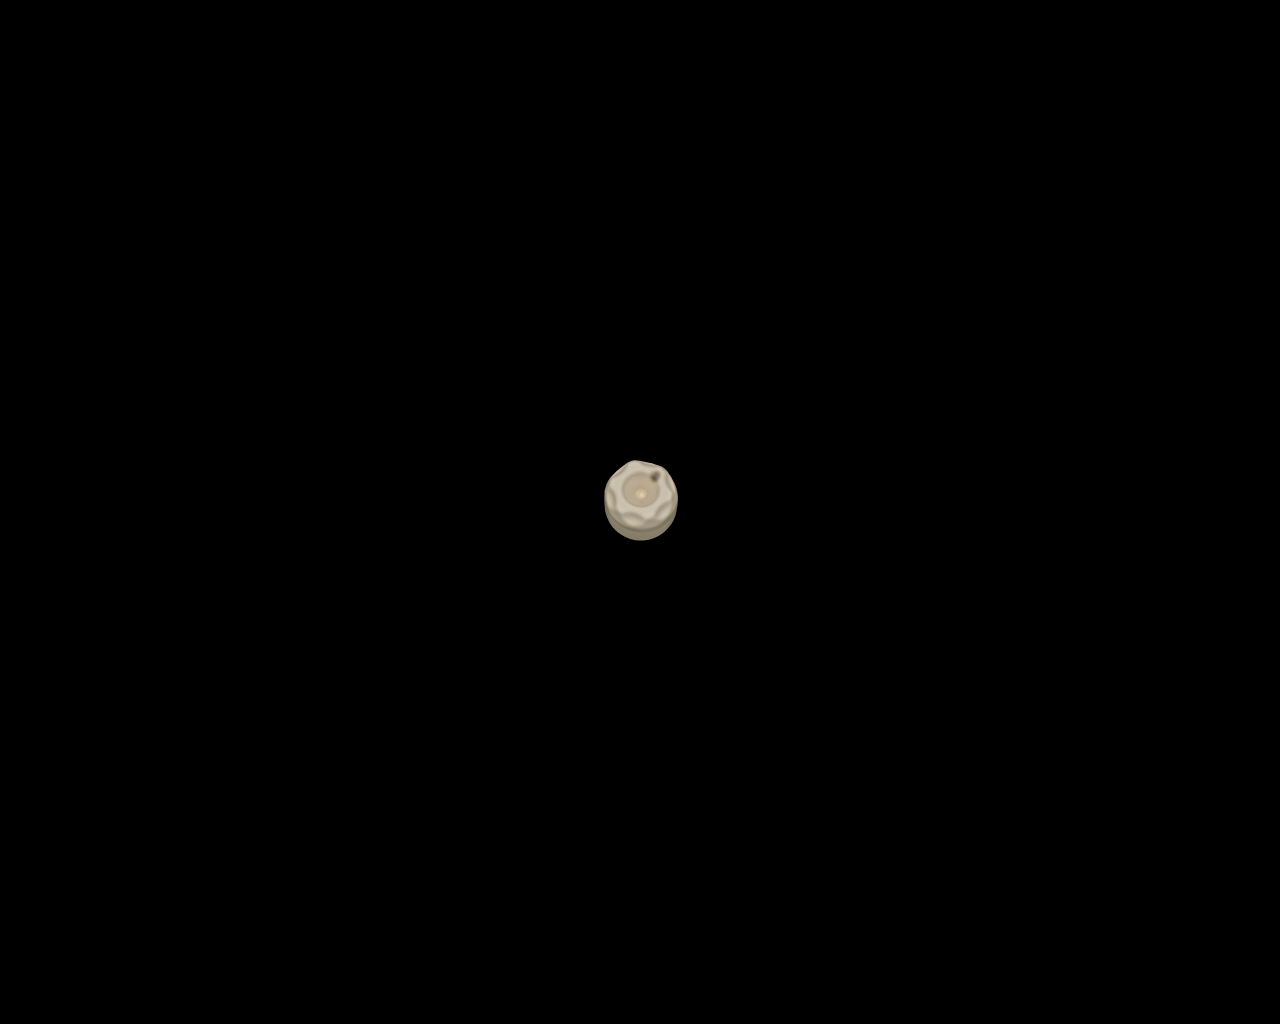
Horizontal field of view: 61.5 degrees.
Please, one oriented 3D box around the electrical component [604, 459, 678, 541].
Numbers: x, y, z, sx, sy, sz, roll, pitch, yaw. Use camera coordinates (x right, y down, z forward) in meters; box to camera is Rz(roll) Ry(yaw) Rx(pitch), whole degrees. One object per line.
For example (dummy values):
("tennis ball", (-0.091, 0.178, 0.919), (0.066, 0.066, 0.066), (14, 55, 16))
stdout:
("electrical component", (0.001, -0.003, 0.650), (0.043, 0.043, 0.062), (0, -21, 0))
